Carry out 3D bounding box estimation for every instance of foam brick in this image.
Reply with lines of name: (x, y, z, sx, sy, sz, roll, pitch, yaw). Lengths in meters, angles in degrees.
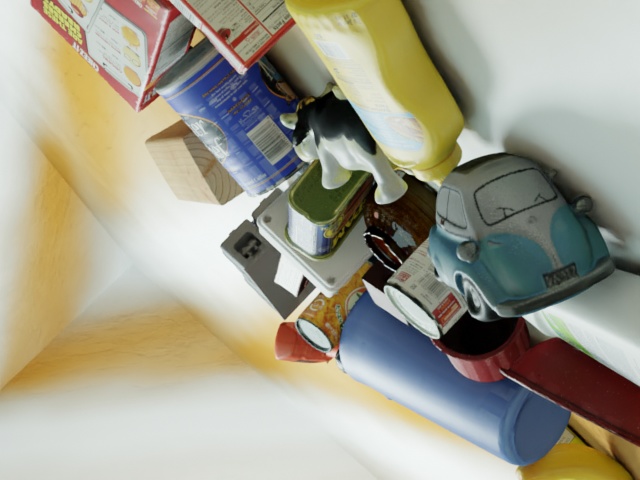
foam brick: (0.091, 0.037, 1.077, 0.053, 0.078, 0.051, 33, 162, 37)

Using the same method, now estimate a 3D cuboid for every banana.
banana: (0.282, 0.253, 1.131, 0.197, 0.069, 0.037, 31, 150, -30)

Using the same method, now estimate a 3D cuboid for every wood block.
wood block: (-0.132, -0.104, 1.281, 0.090, 0.090, 0.206, 61, 164, -14)

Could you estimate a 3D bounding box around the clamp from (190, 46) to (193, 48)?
clamp: (-0.119, -0.178, 1.139, 0.172, 0.039, 0.120, 26, 174, 42)

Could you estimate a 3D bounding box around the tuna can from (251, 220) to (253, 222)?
tuna can: (-0.070, -0.004, 1.441, 0.034, 0.086, 0.086, 43, 168, 19)

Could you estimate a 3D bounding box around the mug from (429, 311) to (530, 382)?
mug: (0.146, 0.078, 1.016, 0.117, 0.093, 0.081, 42, 173, 32)

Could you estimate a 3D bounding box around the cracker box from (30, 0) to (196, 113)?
cracker box: (-0.195, -0.242, 1.028, 0.164, 0.072, 0.214, 46, 155, 2)

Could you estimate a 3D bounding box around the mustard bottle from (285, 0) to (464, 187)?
mustard bottle: (0.054, -0.109, 0.777, 0.096, 0.058, 0.191, 22, 153, 52)

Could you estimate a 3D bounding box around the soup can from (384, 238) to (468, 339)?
soup can: (0.113, 0.027, 0.921, 0.068, 0.102, 0.068, 42, 167, 12)

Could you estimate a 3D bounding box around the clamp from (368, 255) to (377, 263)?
clamp: (0.070, 0.059, 1.300, 0.165, 0.036, 0.210, 25, 154, 52)

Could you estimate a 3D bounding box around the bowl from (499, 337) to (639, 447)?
bowl: (0.233, 0.123, 0.884, 0.162, 0.055, 0.162, 27, 180, -1)

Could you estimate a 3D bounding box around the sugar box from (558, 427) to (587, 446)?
sugar box: (0.280, 0.252, 1.231, 0.176, 0.048, 0.093, 46, 167, 2)

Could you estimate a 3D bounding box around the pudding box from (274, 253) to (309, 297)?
pudding box: (-0.008, 0.001, 1.196, 0.039, 0.090, 0.113, 31, 152, 10)

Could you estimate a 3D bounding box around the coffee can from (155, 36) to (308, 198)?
coffee can: (-0.075, -0.127, 1.033, 0.140, 0.102, 0.103, 49, 167, -19)

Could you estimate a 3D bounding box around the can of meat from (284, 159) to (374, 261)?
can of meat: (0.011, -0.042, 1.024, 0.057, 0.102, 0.084, 33, 160, 12)

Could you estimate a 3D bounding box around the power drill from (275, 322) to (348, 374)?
power drill: (0.032, 0.147, 1.399, 0.188, 0.057, 0.184, 8, 177, 40)

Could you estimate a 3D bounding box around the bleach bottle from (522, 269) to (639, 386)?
bleach bottle: (0.210, 0.055, 0.794, 0.102, 0.068, 0.251, 50, 169, -32)

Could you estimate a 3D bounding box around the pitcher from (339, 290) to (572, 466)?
pitcher: (0.143, 0.129, 1.127, 0.243, 0.145, 0.149, 27, 170, 46)

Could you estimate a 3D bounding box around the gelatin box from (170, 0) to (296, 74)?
gelatin box: (-0.067, -0.192, 0.868, 0.089, 0.073, 0.030, 46, 169, -5)

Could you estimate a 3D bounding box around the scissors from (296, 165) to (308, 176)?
scissors: (-0.027, -0.080, 1.224, 0.096, 0.016, 0.201, 27, 158, 54)
